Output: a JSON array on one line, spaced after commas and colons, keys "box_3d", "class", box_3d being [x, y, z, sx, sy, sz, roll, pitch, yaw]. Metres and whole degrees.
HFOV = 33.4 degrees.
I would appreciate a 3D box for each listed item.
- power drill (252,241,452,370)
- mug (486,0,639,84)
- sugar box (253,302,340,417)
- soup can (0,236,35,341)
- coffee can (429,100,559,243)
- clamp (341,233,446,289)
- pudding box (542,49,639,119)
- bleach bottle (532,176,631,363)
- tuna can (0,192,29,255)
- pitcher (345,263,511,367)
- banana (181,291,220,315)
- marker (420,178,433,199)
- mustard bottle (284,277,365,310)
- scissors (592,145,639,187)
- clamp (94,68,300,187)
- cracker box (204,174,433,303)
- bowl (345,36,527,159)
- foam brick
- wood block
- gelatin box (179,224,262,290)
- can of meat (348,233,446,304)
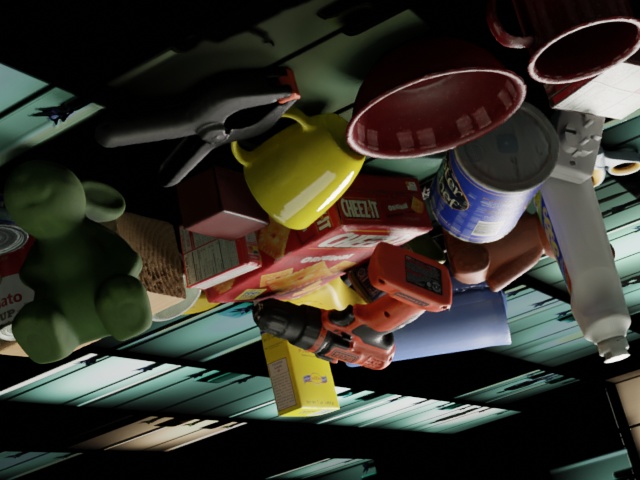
[{"box_3d": [0.041, 0.074, 1.187, 0.184, 0.057, 0.188, 19, 142, -27], "class": "power drill"}, {"box_3d": [0.183, -0.177, 0.822, 0.117, 0.081, 0.093, -10, 160, -11], "class": "mug"}, {"box_3d": [-0.033, 0.145, 1.422, 0.048, 0.176, 0.093, -22, 160, 30], "class": "sugar box"}, {"box_3d": [-0.299, 0.044, 1.078, 0.068, 0.102, 0.068, -12, 160, -4], "class": "soup can"}, {"box_3d": [0.173, -0.068, 1.084, 0.102, 0.103, 0.140, -11, 160, -9], "class": "coffee can"}, {"box_3d": [0.085, 0.032, 1.397, 0.164, 0.036, 0.210, 0, 153, -31], "class": "clamp"}, {"box_3d": [0.281, -0.155, 1.015, 0.113, 0.039, 0.090, 5, 155, -37], "class": "pudding box"}, {"box_3d": [0.275, 0.005, 1.129, 0.068, 0.251, 0.102, -15, 160, 3], "class": "bleach bottle"}, {"box_3d": [-0.320, -0.012, 1.012, 0.086, 0.034, 0.086, -12, 161, -5], "class": "tuna can"}, {"box_3d": [0.141, 0.101, 1.502, 0.243, 0.149, 0.145, -12, -156, 5], "class": "pitcher"}, {"box_3d": [-0.187, 0.063, 1.309, 0.197, 0.037, 0.070, 9, 132, -50], "class": "banana"}, {"box_3d": [0.118, -0.056, 1.206, 0.121, 0.020, 0.020, -27, 157, 34], "class": "marker"}, {"box_3d": [0.013, 0.091, 1.389, 0.096, 0.058, 0.191, -17, 141, 29], "class": "mustard bottle"}, {"box_3d": [0.333, -0.102, 1.224, 0.096, 0.016, 0.202, -12, 162, 1], "class": "scissors"}, {"box_3d": [-0.102, -0.102, 0.905, 0.172, 0.039, 0.120, -29, 160, 21], "class": "clamp"}, {"box_3d": [-0.008, 0.001, 1.182, 0.214, 0.072, 0.163, -29, 162, 37], "class": "cracker box"}, {"box_3d": [0.094, -0.130, 0.931, 0.162, 0.055, 0.162, -12, 160, -5], "class": "bowl"}, {"box_3d": [-0.097, -0.036, 1.069, 0.051, 0.053, 0.078, -24, 157, 29], "class": "foam brick"}, {"box_3d": [-0.254, 0.052, 1.150, 0.206, 0.090, 0.090, -25, 157, 30], "class": "wood block"}, {"box_3d": [-0.108, 0.006, 1.138, 0.089, 0.073, 0.030, -23, 159, 34], "class": "gelatin box"}, {"box_3d": [0.094, 0.032, 1.269, 0.084, 0.057, 0.102, -42, 167, 22], "class": "can of meat"}]
